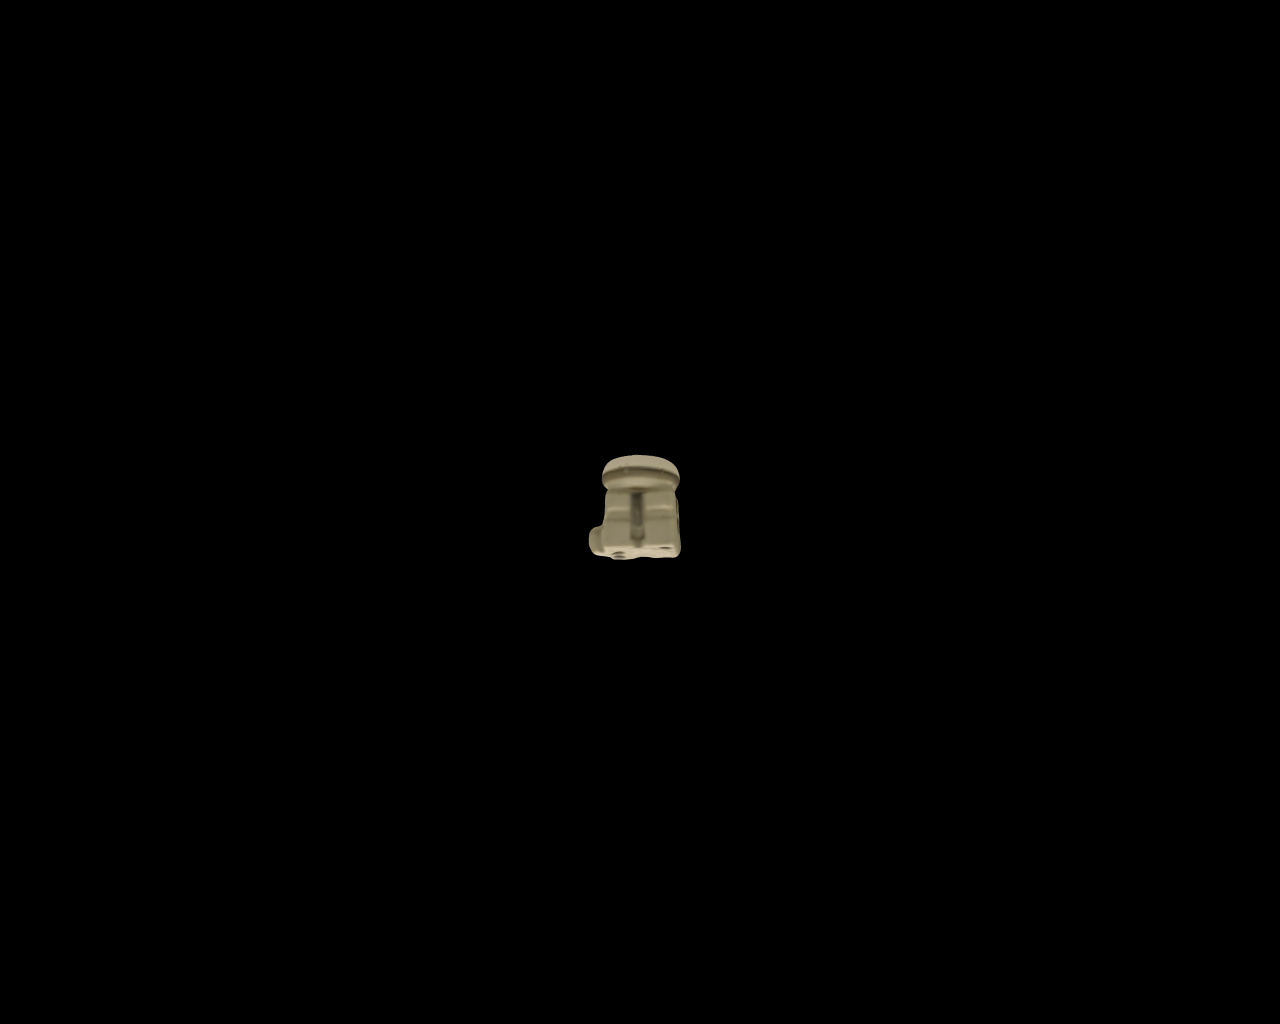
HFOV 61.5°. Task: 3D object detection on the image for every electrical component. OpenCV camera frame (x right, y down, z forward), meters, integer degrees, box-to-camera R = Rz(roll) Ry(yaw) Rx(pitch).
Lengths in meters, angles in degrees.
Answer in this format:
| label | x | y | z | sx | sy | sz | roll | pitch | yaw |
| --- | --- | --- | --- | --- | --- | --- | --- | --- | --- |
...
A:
| label | x | y | z | sx | sy | sz | roll | pitch | yaw |
| --- | --- | --- | --- | --- | --- | --- | --- | --- | --- |
| electrical component | 0.001 | -0.003 | 0.650 | 0.066 | 0.055 | 0.048 | -1 | -15 | 5 |
